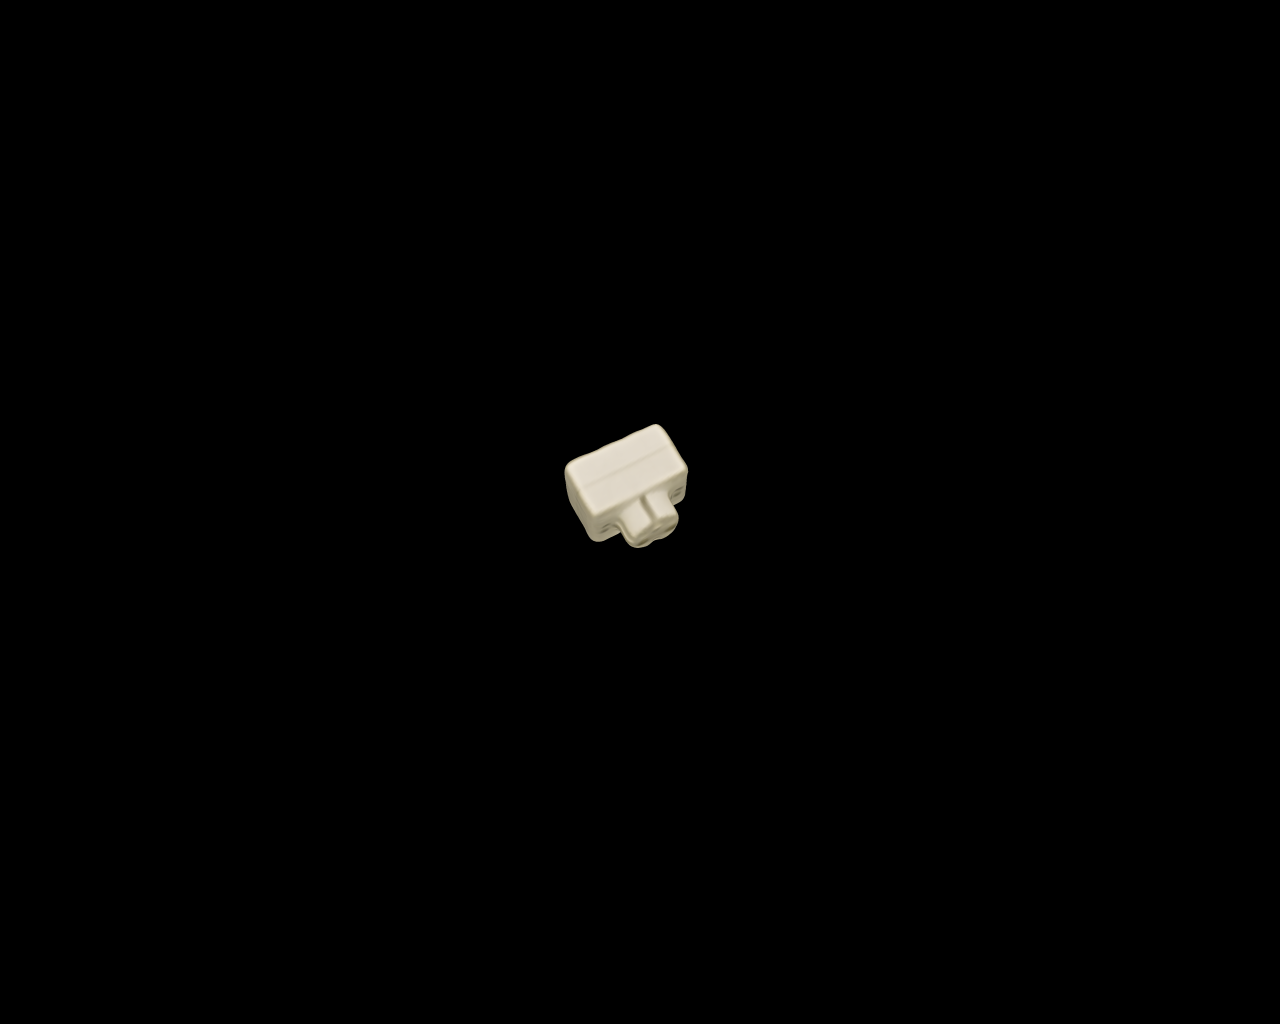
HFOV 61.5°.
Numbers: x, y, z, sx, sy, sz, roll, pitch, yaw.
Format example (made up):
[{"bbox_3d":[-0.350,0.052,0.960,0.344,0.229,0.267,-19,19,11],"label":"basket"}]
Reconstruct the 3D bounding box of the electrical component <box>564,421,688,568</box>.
[{"bbox_3d":[0.001,-0.003,0.650,0.066,0.077,0.047,-26,-20,-11],"label":"electrical component"}]
